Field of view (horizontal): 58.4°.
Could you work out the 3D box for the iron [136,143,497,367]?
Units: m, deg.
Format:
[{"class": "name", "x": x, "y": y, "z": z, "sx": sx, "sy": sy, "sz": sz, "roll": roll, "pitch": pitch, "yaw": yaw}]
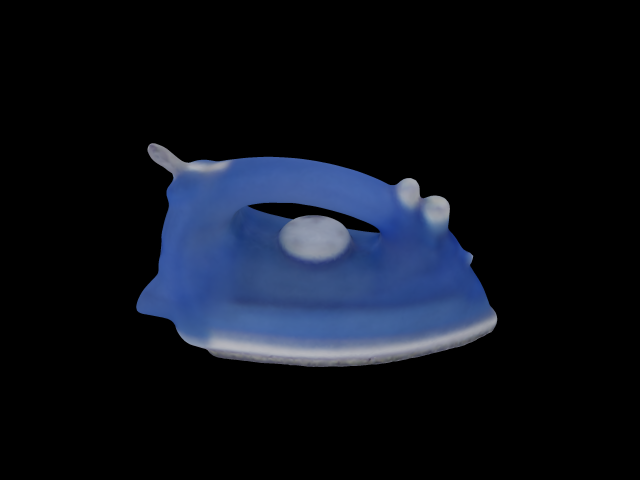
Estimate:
[{"class": "iron", "x": 0.004, "y": 0.001, "z": 0.400, "sx": 0.258, "sy": 0.141, "sz": 0.118, "roll": 4, "pitch": 39, "yaw": 5}]
